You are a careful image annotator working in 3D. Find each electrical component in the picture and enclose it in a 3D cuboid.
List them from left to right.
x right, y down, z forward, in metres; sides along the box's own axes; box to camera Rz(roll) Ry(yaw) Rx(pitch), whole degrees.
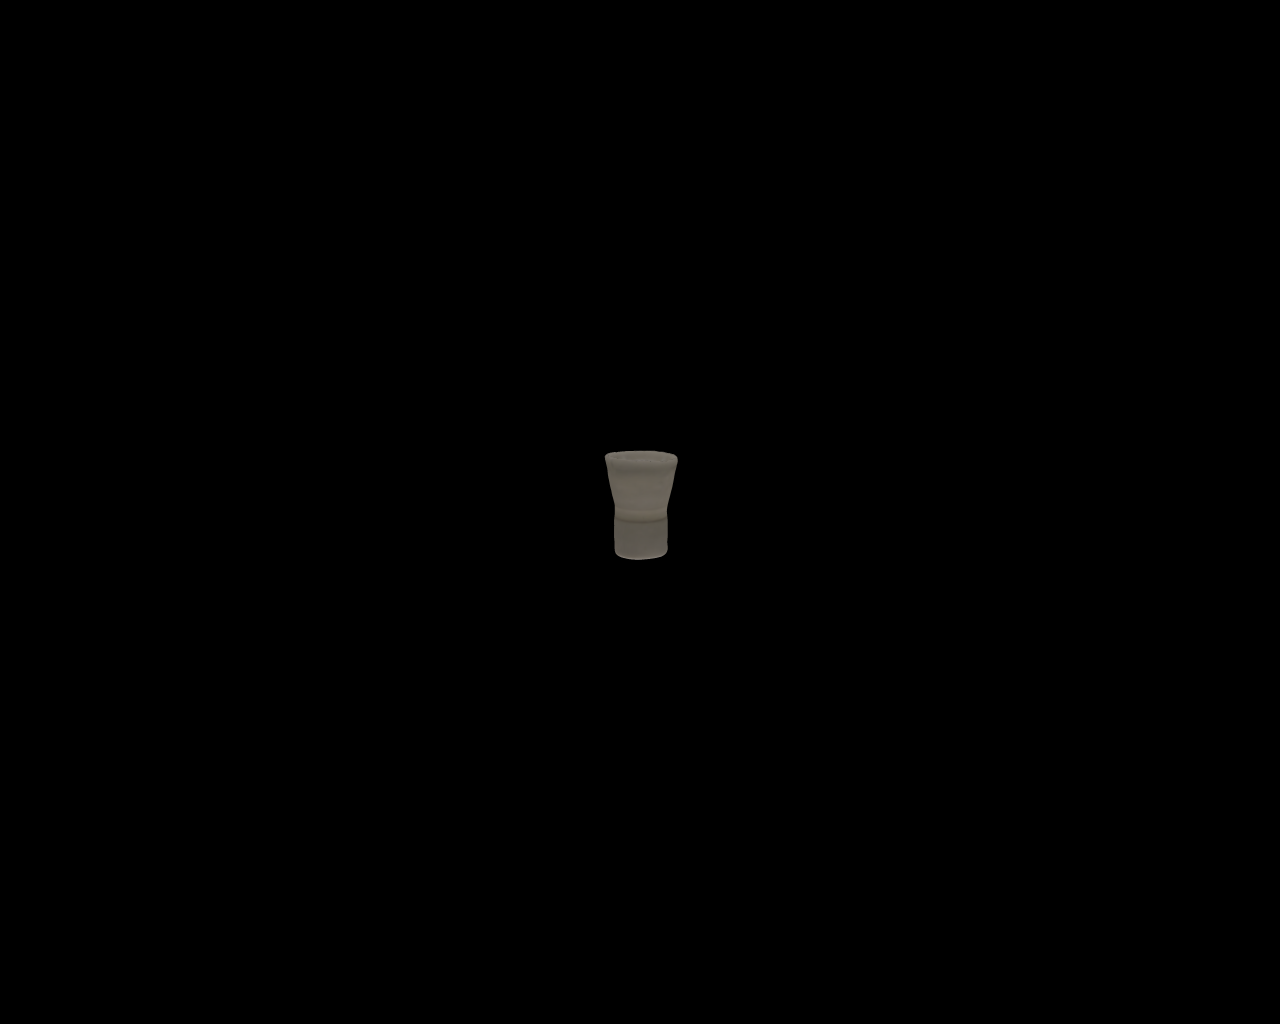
[{"bbox_3d":[0.001,-0.003,0.650,0.044,0.065,0.044,0,11,0],"label":"electrical component"}]
